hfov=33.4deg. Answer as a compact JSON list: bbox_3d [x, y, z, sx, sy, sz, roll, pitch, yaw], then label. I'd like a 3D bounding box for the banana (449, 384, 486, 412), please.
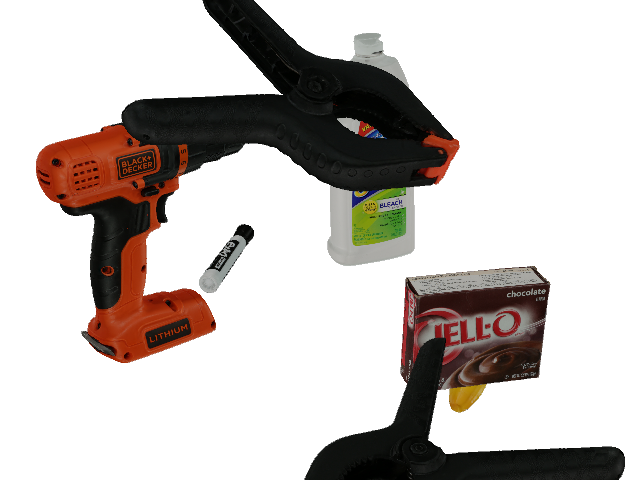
[{"bbox_3d":[0.145,0.104,1.117,0.069,0.037,0.198,-25,33,5],"label":"banana"}]

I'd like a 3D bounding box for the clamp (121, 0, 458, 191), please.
[{"bbox_3d":[-0.015,-0.066,0.561,0.171,0.120,0.039,28,-29,8],"label":"clamp"}]

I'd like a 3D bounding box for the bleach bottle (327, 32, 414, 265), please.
[{"bbox_3d":[0.051,-0.102,1.182,0.102,0.251,0.068,-10,24,-13],"label":"bleach bottle"}]

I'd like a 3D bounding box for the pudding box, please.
[{"bbox_3d":[0.123,0.070,0.858,0.113,0.090,0.039,-6,29,-13],"label":"pudding box"}]

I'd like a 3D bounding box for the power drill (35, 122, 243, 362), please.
[{"bbox_3d":[-0.131,-0.009,0.859,0.184,0.188,0.057,-18,25,-34],"label":"power drill"}]

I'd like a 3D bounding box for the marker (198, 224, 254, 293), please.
[{"bbox_3d":[-0.090,0.015,1.043,0.020,0.020,0.121,0,25,16],"label":"marker"}]

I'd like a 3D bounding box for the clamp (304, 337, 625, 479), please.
[{"bbox_3d":[0.057,0.134,0.658,0.209,0.036,0.165,-20,35,-27],"label":"clamp"}]
